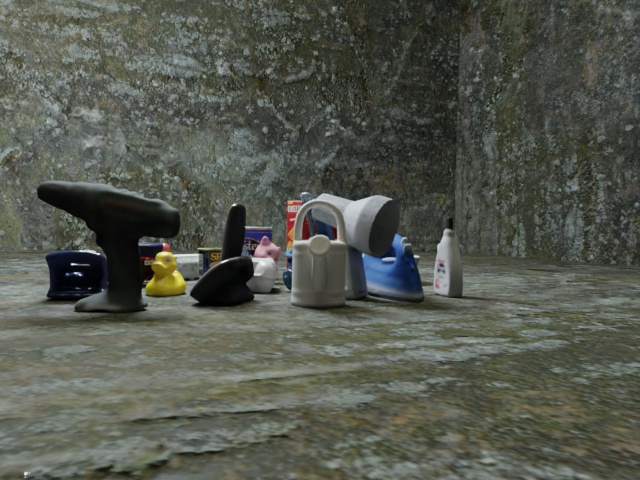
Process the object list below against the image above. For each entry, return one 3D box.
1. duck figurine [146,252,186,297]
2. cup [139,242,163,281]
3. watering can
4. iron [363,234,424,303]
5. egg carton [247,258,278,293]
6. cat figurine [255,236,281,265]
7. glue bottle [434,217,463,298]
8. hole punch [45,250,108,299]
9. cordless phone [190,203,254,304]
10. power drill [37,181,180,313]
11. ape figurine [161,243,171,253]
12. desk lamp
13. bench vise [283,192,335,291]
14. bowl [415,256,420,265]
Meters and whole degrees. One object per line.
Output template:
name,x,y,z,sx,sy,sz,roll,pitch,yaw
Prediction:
duck figurine,-0.312,0.067,1.164,0.077,0.086,0.105,2,1,12
cup,-0.448,0.054,1.413,0.118,0.095,0.091,1,1,-13
watering can,0.002,0.023,1.046,0.101,0.194,0.172,1,1,-22
iron,0.161,0.049,1.234,0.119,0.141,0.258,1,1,-15
egg carton,-0.146,0.077,1.266,0.107,0.069,0.150,1,1,-8
cat figurine,-0.152,0.049,1.420,0.128,0.118,0.067,1,1,-20
glue bottle,0.278,0.036,1.244,0.037,0.173,0.078,1,1,-21
hole punch,-0.451,0.063,1.069,0.109,0.091,0.101,1,1,-12
cordless phone,-0.176,0.023,1.059,0.094,0.185,0.148,2,1,9
power drill,-0.347,0.010,0.936,0.229,0.208,0.075,1,1,-4
ape figurine,-0.418,0.054,1.519,0.076,0.092,0.077,0,2,-41
desk lamp,0.056,0.012,1.167,0.202,0.213,0.118,2,2,33
bench vise,0.002,0.004,1.310,0.121,0.220,0.208,2,2,34
bowl,0.181,0.077,1.525,0.167,0.075,0.167,1,1,0
